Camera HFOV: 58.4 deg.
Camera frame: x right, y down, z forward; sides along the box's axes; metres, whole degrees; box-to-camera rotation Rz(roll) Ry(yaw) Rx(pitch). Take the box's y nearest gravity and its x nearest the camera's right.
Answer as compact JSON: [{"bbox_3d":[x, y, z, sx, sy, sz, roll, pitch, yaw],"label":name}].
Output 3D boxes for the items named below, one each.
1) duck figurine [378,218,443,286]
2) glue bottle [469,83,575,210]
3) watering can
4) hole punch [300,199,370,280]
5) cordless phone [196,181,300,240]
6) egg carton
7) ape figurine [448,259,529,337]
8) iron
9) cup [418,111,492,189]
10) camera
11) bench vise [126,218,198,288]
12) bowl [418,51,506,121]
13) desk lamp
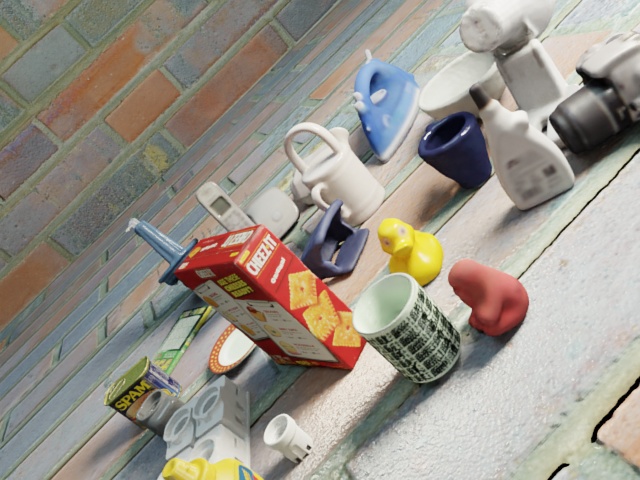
[{"bbox_3d":[0.110,0.005,0.762,0.077,0.086,0.104,-38,25,13],"label":"duck figurine"},{"bbox_3d":[0.225,-0.115,0.671,0.078,0.173,0.037,-29,28,28],"label":"glue bottle"},{"bbox_3d":[0.017,-0.125,0.986,0.101,0.194,0.173,-35,26,19],"label":"watering can"},{"bbox_3d":[0.008,0.003,0.916,0.100,0.091,0.109,-19,34,43],"label":"hole punch"},{"bbox_3d":[-0.145,-0.067,1.153,0.147,0.185,0.094,-46,24,-5],"label":"cordless phone"},{"bbox_3d":[0.005,-0.140,1.183,0.150,0.069,0.107,-32,26,24],"label":"egg carton"},{"bbox_3d":[0.165,0.054,0.589,0.076,0.092,0.078,-30,27,27],"label":"ape figurine"},{"bbox_3d":[0.114,-0.278,1.150,0.118,0.142,0.258,-26,30,34],"label":"iron"},{"bbox_3d":[0.197,-0.124,0.827,0.091,0.095,0.117,-41,24,5],"label":"cup"},{"bbox_3d":[0.340,-0.179,0.688,0.136,0.101,0.143,-35,25,18],"label":"camera"},{"bbox_3d":[-0.286,0.025,1.179,0.206,0.220,0.121,-16,36,46],"label":"bench vise"},{"bbox_3d":[0.254,-0.251,0.971,0.167,0.075,0.167,-34,26,20],"label":"bowl"},{"bbox_3d":[0.269,-0.253,0.778,0.117,0.214,0.203,-21,32,40],"label":"desk lamp"}]
